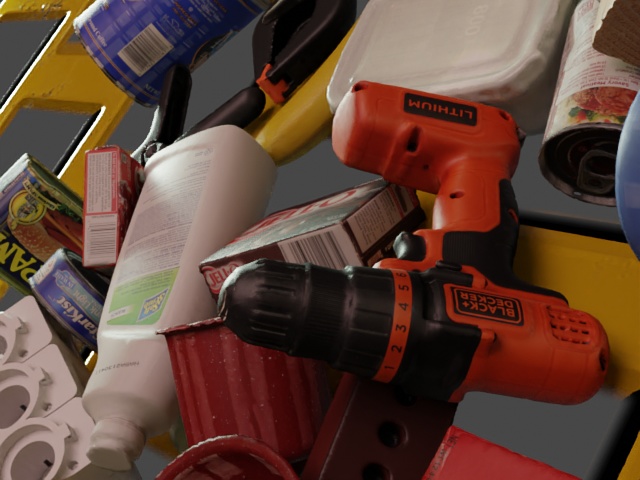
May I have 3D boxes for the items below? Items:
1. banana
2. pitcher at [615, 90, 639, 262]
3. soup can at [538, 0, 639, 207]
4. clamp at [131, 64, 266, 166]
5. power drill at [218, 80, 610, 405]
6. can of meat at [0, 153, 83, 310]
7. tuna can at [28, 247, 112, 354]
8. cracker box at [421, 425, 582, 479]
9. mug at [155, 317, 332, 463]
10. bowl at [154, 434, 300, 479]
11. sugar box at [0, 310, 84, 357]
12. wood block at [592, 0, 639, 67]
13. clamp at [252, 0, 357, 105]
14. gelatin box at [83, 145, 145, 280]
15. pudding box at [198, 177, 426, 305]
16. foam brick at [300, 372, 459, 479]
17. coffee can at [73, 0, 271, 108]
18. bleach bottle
[{"bbox_3d":[0.010,-0.119,0.773,0.198,0.037,0.070,-47,37,1],"label":"banana"},{"bbox_3d":[0.226,-0.014,0.383,0.243,0.149,0.145,12,78,53],"label":"pitcher"},{"bbox_3d":[0.158,-0.078,0.563,0.069,0.068,0.102,-9,51,40],"label":"soup can"},{"bbox_3d":[-0.126,-0.070,0.862,0.171,0.039,0.120,-50,38,-3],"label":"clamp"},{"bbox_3d":[0.044,-0.003,0.543,0.187,0.184,0.057,-89,15,-46],"label":"power drill"},{"bbox_3d":[-0.229,-0.007,0.858,0.084,0.102,0.057,-45,36,0],"label":"can of meat"},{"bbox_3d":[-0.164,0.045,0.759,0.034,0.086,0.086,-46,37,-1],"label":"tuna can"},{"bbox_3d":[0.100,0.180,0.387,0.214,0.072,0.164,16,70,50],"label":"cracker box"},{"bbox_3d":[-0.026,0.077,0.586,0.093,0.117,0.081,162,97,-68],"label":"mug"},{"bbox_3d":[-0.041,0.177,0.505,0.162,0.055,0.162,-28,48,36],"label":"bowl"},{"bbox_3d":[-0.248,0.138,0.794,0.094,0.048,0.176,-4,51,40],"label":"sugar box"},{"bbox_3d":[0.211,-0.180,0.539,0.091,0.090,0.206,110,-178,-56],"label":"wood block"},{"bbox_3d":[0.008,-0.200,0.848,0.165,0.036,0.210,-8,50,39],"label":"clamp"},{"bbox_3d":[-0.144,-0.016,0.780,0.030,0.073,0.089,-5,75,11],"label":"gelatin box"},{"bbox_3d":[-0.004,0.001,0.647,0.114,0.039,0.089,-14,16,35],"label":"pudding box"},{"bbox_3d":[0.029,0.100,0.530,0.051,0.053,0.078,126,167,-66],"label":"foam brick"},{"bbox_3d":[-0.127,-0.198,0.926,0.140,0.102,0.103,-39,38,13],"label":"coffee can"},{"bbox_3d":[-0.101,0.037,0.694,0.103,0.068,0.250,-21,37,34],"label":"bleach bottle"}]
